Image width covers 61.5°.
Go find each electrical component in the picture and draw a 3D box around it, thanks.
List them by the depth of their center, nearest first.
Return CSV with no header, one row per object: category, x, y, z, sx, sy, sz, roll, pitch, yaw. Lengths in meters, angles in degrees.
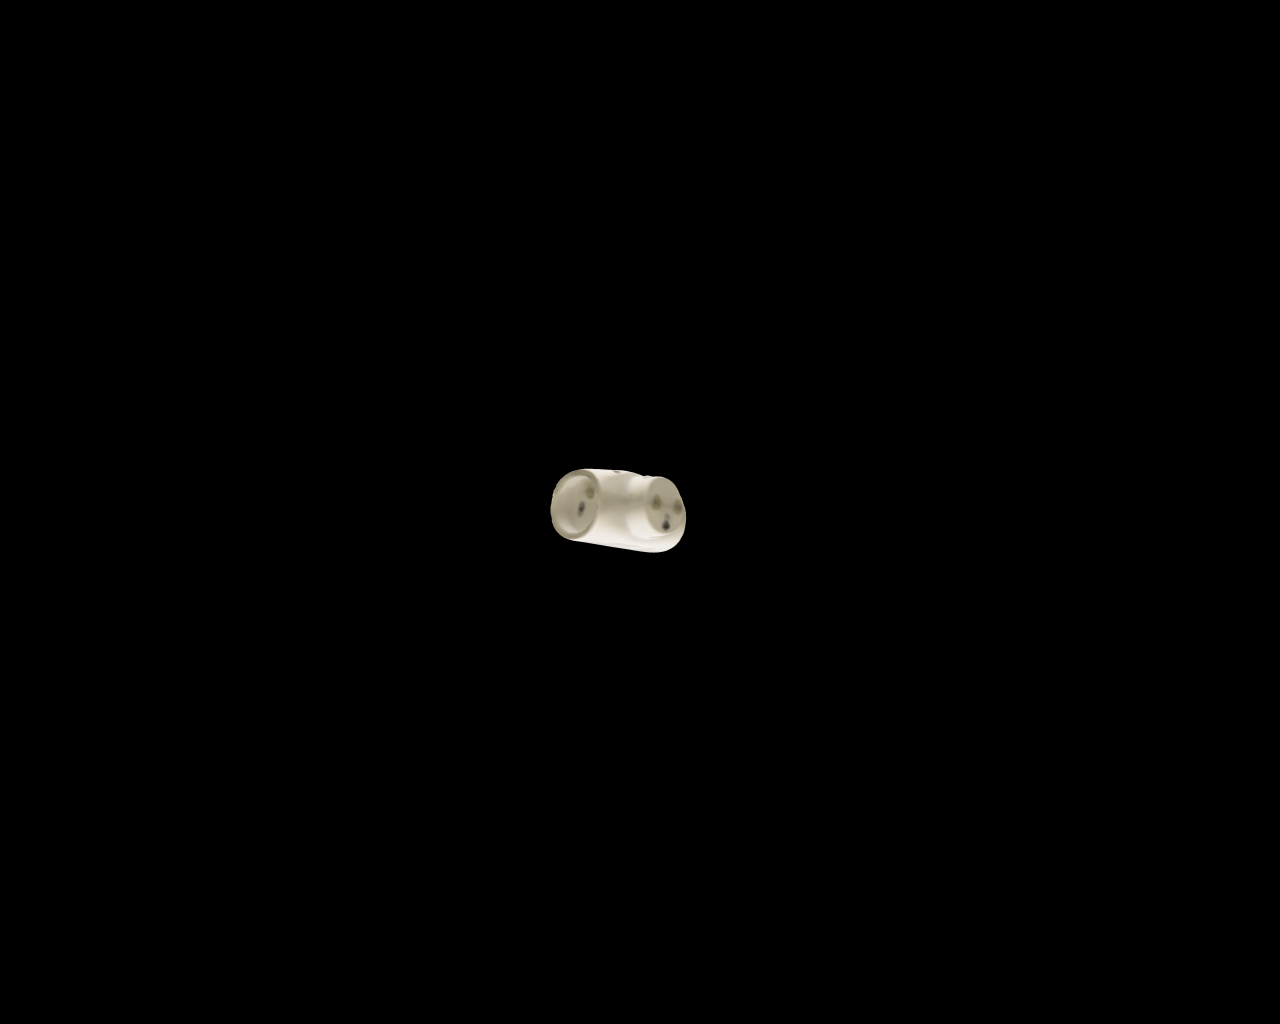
electrical component,0.001,-0.003,0.650,0.079,0.043,0.077,-10,-14,42
